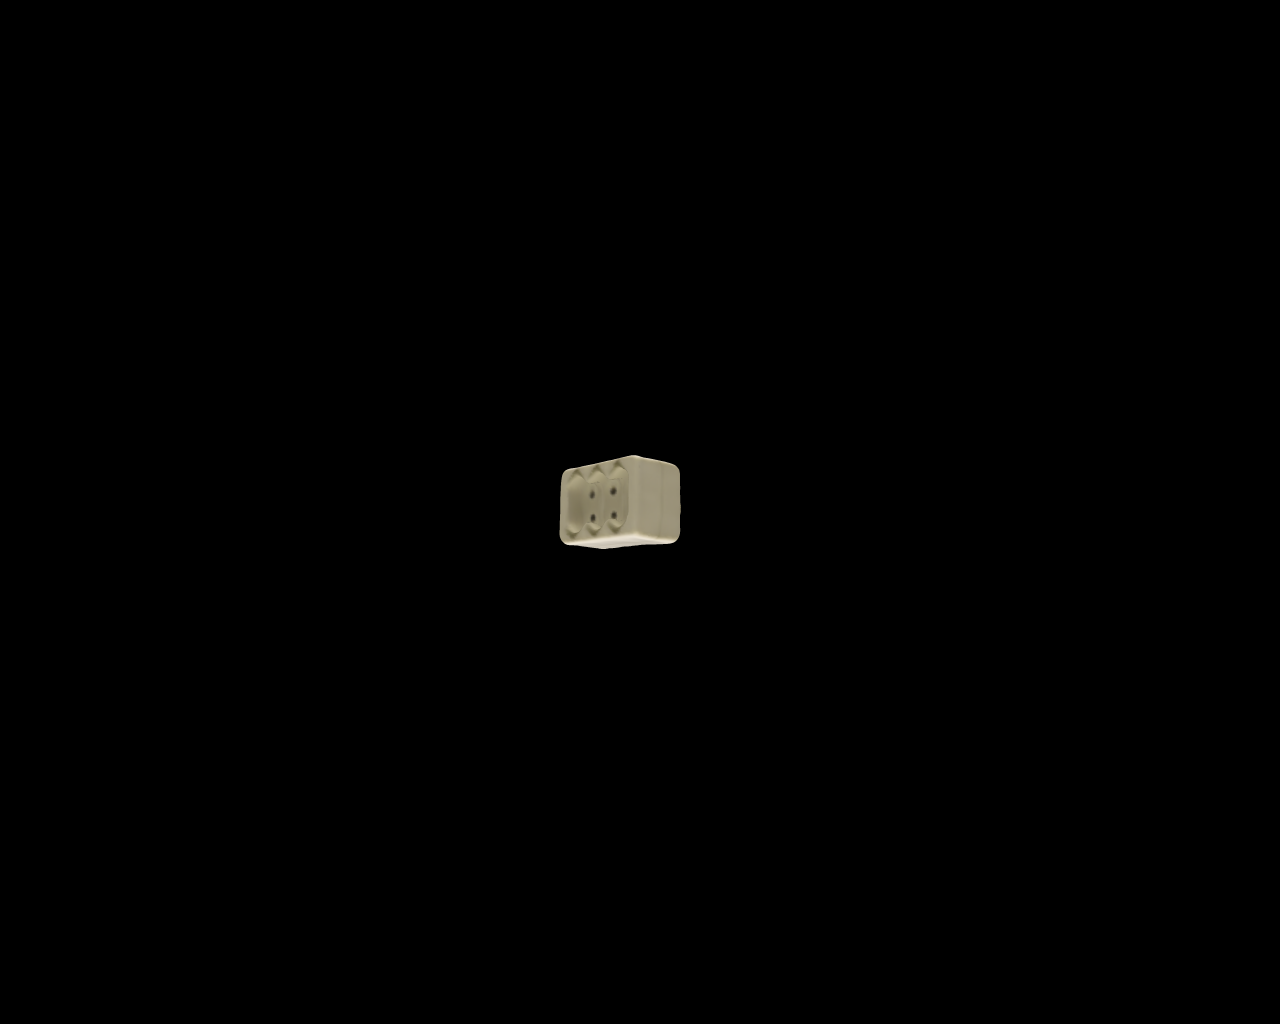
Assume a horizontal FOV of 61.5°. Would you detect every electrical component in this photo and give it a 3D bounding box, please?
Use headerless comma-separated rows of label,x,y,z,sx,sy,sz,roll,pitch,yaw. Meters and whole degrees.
electrical component,0.001,-0.003,0.650,0.065,0.047,0.077,-8,-11,43
